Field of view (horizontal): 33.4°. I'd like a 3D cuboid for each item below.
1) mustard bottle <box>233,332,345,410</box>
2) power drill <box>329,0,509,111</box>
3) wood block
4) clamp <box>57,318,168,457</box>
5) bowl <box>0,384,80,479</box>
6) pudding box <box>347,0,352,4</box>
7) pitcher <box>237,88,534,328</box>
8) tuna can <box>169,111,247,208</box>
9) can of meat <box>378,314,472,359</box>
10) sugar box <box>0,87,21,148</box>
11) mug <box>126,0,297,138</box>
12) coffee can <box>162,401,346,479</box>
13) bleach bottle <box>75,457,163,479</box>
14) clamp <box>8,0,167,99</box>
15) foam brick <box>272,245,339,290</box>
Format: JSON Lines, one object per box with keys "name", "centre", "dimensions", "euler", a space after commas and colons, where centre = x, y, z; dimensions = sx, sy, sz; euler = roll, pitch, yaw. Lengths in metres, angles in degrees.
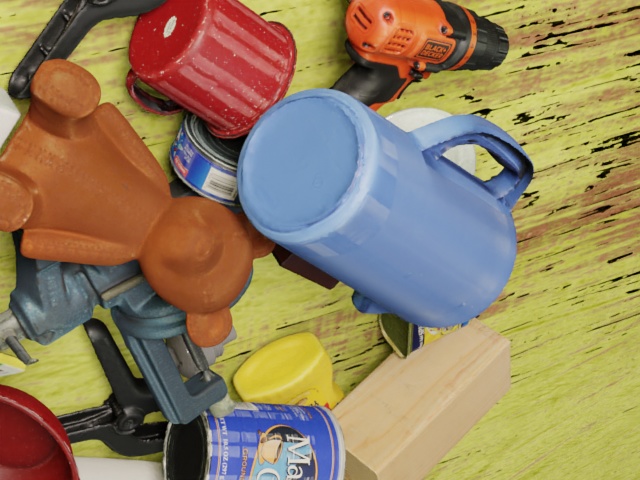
{"name": "mustard bottle", "centre": [-0.020, 0.177, 1.107], "dimensions": [0.096, 0.058, 0.191], "euler": [-31, 142, -9]}
{"name": "power drill", "centre": [0.051, -0.112, 0.850], "dimensions": [0.184, 0.057, 0.188], "euler": [1, 135, -48]}
{"name": "wood block", "centre": [0.102, 0.174, 1.122], "dimensions": [0.205, 0.090, 0.091], "euler": [-40, 144, -23]}
{"name": "clamp", "centre": [-0.179, 0.149, 0.980], "dimensions": [0.209, 0.036, 0.165], "euler": [18, 119, -41]}
{"name": "bowl", "centre": [-0.270, 0.175, 0.890], "dimensions": [0.162, 0.055, 0.162], "euler": [4, 119, 7]}
{"name": "pudding box", "centre": [0.033, -0.232, 0.748], "dimensions": [0.090, 0.039, 0.113], "euler": [-34, 140, -1]}
{"name": "pitcher", "centre": [0.053, -0.028, 0.785], "dimensions": [0.242, 0.145, 0.149], "euler": [27, 73, -57]}
{"name": "tuna can", "centre": [-0.068, -0.065, 0.802], "dimensions": [0.085, 0.086, 0.034], "euler": [-1, 136, -35]}
{"name": "can of meat", "centre": [0.109, 0.062, 1.087], "dimensions": [0.083, 0.057, 0.102], "euler": [-24, 141, -18]}
{"name": "sugar box", "centre": [-0.285, -0.038, 0.707], "dimensions": [0.093, 0.048, 0.176], "euler": [19, 113, -46]}
{"name": "mug", "centre": [-0.086, -0.124, 0.740], "dimensions": [0.117, 0.093, 0.081], "euler": [-25, 144, 32]}
{"name": "coffee can", "centre": [-0.062, 0.201, 0.989], "dimensions": [0.140, 0.103, 0.103], "euler": [9, 124, -30]}
{"name": "bleach bottle", "centre": [-0.209, 0.261, 1.054], "dimensions": [0.250, 0.068, 0.103], "euler": [14, 122, -46]}
{"name": "clamp", "centre": [-0.152, -0.172, 0.673], "dimensions": [0.171, 0.039, 0.120], "euler": [-36, 147, -4]}
{"name": "foam brick", "centre": [-0.006, 0.001, 0.944], "dimensions": [0.053, 0.051, 0.078], "euler": [-47, 140, 14]}
